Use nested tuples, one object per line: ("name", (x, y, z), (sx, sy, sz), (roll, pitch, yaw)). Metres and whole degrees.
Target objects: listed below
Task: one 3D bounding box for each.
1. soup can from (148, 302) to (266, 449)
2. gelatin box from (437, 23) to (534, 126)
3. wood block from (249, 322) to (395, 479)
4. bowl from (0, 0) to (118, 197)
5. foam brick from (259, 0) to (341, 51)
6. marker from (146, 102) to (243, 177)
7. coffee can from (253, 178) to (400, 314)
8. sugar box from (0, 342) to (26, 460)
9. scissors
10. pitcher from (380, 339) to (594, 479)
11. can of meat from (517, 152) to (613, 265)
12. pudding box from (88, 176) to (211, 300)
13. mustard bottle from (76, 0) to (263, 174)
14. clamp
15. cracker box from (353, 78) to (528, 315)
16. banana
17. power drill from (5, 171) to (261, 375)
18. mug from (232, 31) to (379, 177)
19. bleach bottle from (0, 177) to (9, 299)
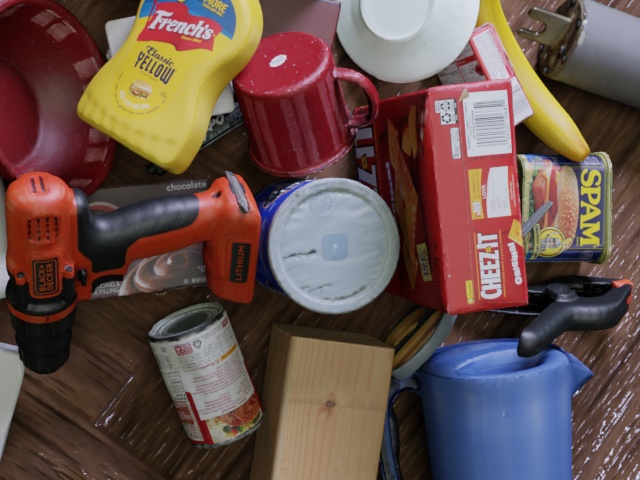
("soup can", (-0.093, 0.111, 0.879), (0.068, 0.069, 0.102), (-23, 106, -12))
("gelatin box", (0.139, -0.138, 0.927), (0.030, 0.073, 0.089), (-31, 99, -21))
("wood block", (-0.004, 0.182, 0.902), (0.090, 0.090, 0.206), (8, 91, -14))
("bowl", (-0.225, -0.104, 0.820), (0.055, 0.161, 0.162), (-8, 97, 26))
("foam brick", (-0.029, -0.178, 0.894), (0.078, 0.053, 0.051), (9, 90, -14))
("marker", (-0.094, -0.091, 0.900), (0.121, 0.020, 0.020), (-34, 101, -10))
("coffee can", (-0.006, 0.001, 0.864), (0.102, 0.140, 0.103), (-1, 93, -14))
("sugar box", (-0.327, 0.112, 0.838), (0.176, 0.048, 0.093), (15, 89, -14))
("scissors", (0.120, 0.042, 0.931), (0.016, 0.096, 0.201), (45, 73, -13))
("pitcher", (0.147, 0.214, 0.930), (0.144, 0.149, 0.243), (-11, 100, -39))
("can of meat", (0.212, -0.029, 0.962), (0.084, 0.057, 0.102), (0, 93, -12))
("pudding box", (-0.142, -0.003, 0.881), (0.113, 0.039, 0.090), (-7, 96, -14))
("mustard bottle", (-0.098, -0.153, 0.810), (0.096, 0.058, 0.191), (31, 90, 19))
("clamp", (0.202, 0.057, 0.955), (0.171, 0.120, 0.039), (-9, 121, -34))
("cracker box", (0.088, -0.035, 0.848), (0.072, 0.214, 0.164), (-7, 94, -12))
("banana", (0.170, -0.152, 0.933), (0.037, 0.070, 0.198), (-33, 103, -6))
("power drill", (-0.143, 0.023, 0.811), (0.187, 0.057, 0.184), (-9, 135, -21))
("mug", (-0.011, -0.110, 0.846), (0.117, 0.093, 0.081), (2, 138, 18))
("bleach bottle", (-0.307, -0.069, 0.826), (0.102, 0.068, 0.251), (-16, 94, -10))
